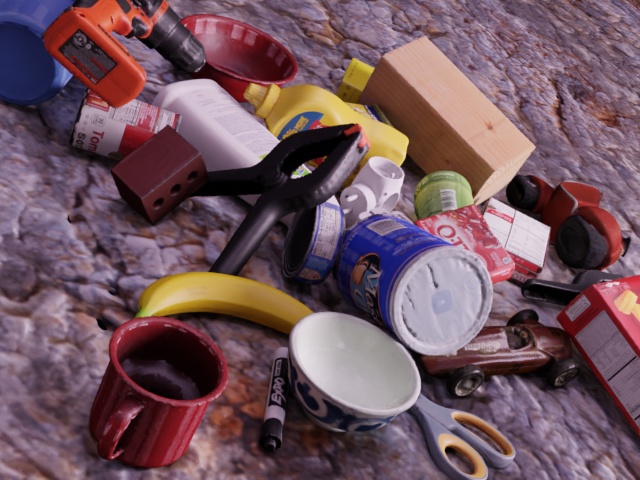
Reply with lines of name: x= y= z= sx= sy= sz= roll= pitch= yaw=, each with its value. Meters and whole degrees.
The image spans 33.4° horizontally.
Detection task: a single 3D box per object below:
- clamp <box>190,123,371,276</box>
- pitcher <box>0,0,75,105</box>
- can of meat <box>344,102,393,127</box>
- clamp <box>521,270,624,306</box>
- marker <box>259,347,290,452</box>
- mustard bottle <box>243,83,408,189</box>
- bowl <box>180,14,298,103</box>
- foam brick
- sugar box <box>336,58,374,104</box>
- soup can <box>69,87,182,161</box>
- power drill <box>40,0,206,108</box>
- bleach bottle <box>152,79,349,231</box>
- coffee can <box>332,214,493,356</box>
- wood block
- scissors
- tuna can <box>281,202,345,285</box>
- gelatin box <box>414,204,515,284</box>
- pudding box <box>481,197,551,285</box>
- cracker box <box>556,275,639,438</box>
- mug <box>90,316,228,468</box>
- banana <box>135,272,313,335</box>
clamp: x=-0.044 y=-0.045 z=1.050 sx=0.036 sy=0.210 sz=0.164 roll=57 pitch=12 yaw=-46
pitcher: x=-0.313 y=-0.252 z=1.195 sx=0.145 sy=0.149 sz=0.242 roll=46 pitch=28 yaw=-22
can of meat: x=0.040 y=-0.130 z=1.326 sx=0.083 sy=0.057 sz=0.102 roll=5 pitch=37 yaw=-28
clamp: x=0.308 y=0.069 z=1.242 sx=0.120 sy=0.039 sz=0.171 roll=46 pitch=36 yaw=12
marker: x=-0.037 y=0.136 z=0.913 sx=0.020 sy=0.020 sz=0.121 roll=21 pitch=32 yaw=-8
mustard bottle: x=-0.001 y=-0.125 z=1.223 sx=0.191 sy=0.096 sz=0.058 roll=29 pitch=47 yaw=-14
bowl: x=-0.112 y=-0.222 z=1.350 sx=0.162 sy=0.055 sz=0.162 roll=19 pitch=32 yaw=-12
foam brick: x=-0.158 y=-0.064 z=1.055 sx=0.078 sy=0.053 sz=0.051 roll=-41 pitch=66 yaw=-15
sugar box: x=0.109 y=-0.181 z=1.460 sx=0.176 sy=0.048 sz=0.093 roll=23 pitch=32 yaw=-2
soup can: x=-0.203 y=-0.115 z=1.116 sx=0.102 sy=0.069 sz=0.068 roll=18 pitch=32 yaw=-12
power drill: x=-0.203 y=-0.214 z=1.118 sx=0.184 sy=0.057 sz=0.187 roll=40 pitch=27 yaw=-21
bleach bottle: x=-0.071 y=-0.078 z=1.164 sx=0.251 sy=0.068 sz=0.102 roll=42 pitch=34 yaw=20
coffee can: x=0.085 y=0.039 z=1.017 sx=0.102 sy=0.103 sz=0.140 roll=10 pitch=10 yaw=-24
wood block: x=0.158 y=-0.149 z=1.356 sx=0.090 sy=0.090 sz=0.206 roll=-30 pitch=71 yaw=-36
scissors: x=0.084 y=0.159 z=0.971 sx=0.202 sy=0.016 sz=0.096 roll=28 pitch=31 yaw=4
tuna can: x=-0.007 y=0.001 z=1.070 sx=0.033 sy=0.086 sz=0.086 roll=17 pitch=32 yaw=-18
gelatin box: x=0.146 y=0.011 z=1.099 sx=0.073 sy=0.030 sz=0.089 roll=-17 pitch=56 yaw=-18
pudding box: x=0.227 y=0.002 z=1.284 sx=0.090 sy=0.039 sz=0.113 roll=28 pitch=33 yaw=2
cracker box: x=0.376 y=0.137 z=1.131 sx=0.163 sy=0.072 sz=0.214 roll=-6 pitch=54 yaw=-41
mug: x=-0.131 y=0.124 z=0.803 sx=0.093 sy=0.082 sz=0.117 roll=30 pitch=32 yaw=5
banana: x=-0.085 y=0.062 z=0.976 sx=0.197 sy=0.037 sz=0.069 roll=5 pitch=57 yaw=-28
